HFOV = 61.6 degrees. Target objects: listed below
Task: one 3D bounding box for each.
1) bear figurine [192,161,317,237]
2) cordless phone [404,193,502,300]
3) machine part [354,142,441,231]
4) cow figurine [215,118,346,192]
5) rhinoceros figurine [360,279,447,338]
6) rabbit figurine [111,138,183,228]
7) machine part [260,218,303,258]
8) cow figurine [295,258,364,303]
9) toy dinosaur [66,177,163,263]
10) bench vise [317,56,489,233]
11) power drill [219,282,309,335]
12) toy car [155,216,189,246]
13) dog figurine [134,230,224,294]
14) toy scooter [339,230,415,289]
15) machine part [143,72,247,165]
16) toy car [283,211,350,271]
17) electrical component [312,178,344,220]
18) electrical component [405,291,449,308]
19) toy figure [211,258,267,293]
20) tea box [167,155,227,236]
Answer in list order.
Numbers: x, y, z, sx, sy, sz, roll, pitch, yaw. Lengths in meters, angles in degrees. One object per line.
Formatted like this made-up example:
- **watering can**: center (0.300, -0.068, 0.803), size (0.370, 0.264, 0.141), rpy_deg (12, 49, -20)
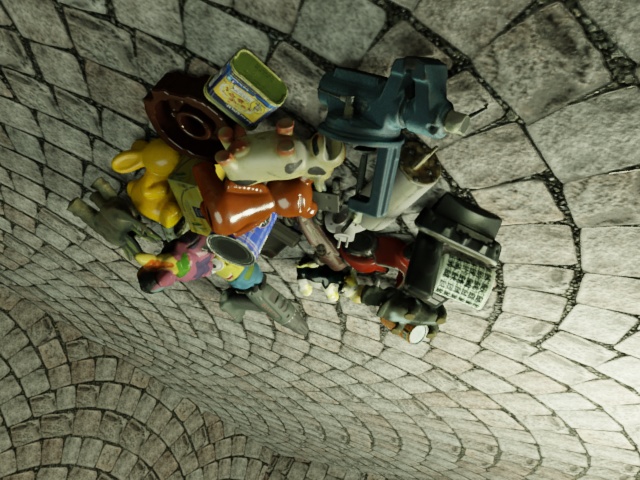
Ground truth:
- **bear figurine**: center (-0.110, -0.083, 0.947), size (0.132, 0.196, 0.120), rpy_deg (53, 157, 42)
- **cordless phone**: center (0.213, 0.030, 0.865), size (0.147, 0.184, 0.088), rpy_deg (26, 145, -3)
- **machine part**: center (0.118, -0.081, 0.862), size (0.079, 0.079, 0.243), rpy_deg (28, 149, -8)
- **cow figurine**: center (-0.055, -0.127, 0.851), size (0.195, 0.085, 0.127), rpy_deg (-8, 153, 4)
- **rhinoceros figurine**: center (0.180, 0.140, 1.142), size (0.190, 0.112, 0.073), rpy_deg (14, 134, -7)
- **rabbit figurine**: center (-0.319, -0.137, 1.067), size (0.162, 0.122, 0.173), rpy_deg (32, 136, 3)
- **machine part**: center (-0.092, 0.000, 1.171), size (0.084, 0.039, 0.139), rpy_deg (26, 148, -15)
- **cow figurine**: center (0.026, 0.086, 1.198), size (0.168, 0.068, 0.098), rpy_deg (10, 141, 20)
- **toy dinosaur**: center (-0.453, -0.042, 1.208), size (0.198, 0.105, 0.471), rpy_deg (43, 164, -15)
- **bench vise**: center (0.086, -0.127, 0.725), size (0.224, 0.129, 0.240), rpy_deg (19, 115, 22)
- **power drill**: center (-0.163, 0.192, 1.477), size (0.207, 0.086, 0.231), rpy_deg (1, 141, 40)
- **toy car**: center (-0.335, -0.036, 1.241), size (0.056, 0.073, 0.201), rpy_deg (19, 149, 10)
- **dog figurine**: center (-0.287, 0.030, 1.129), size (0.191, 0.219, 0.108), rpy_deg (-44, 85, 18)
- **toy scooter**: center (0.129, 0.043, 1.054), size (0.184, 0.075, 0.135), rpy_deg (10, 148, 14)
- **machine part**: center (-0.209, -0.204, 0.914), size (0.179, 0.056, 0.179), rpy_deg (18, 150, 11)
- **toy car**: center (-0.002, -0.003, 1.091), size (0.089, 0.053, 0.202), rpy_deg (3, 145, 36)
- **electrical component**: center (0.013, -0.074, 0.979), size (0.063, 0.021, 0.093), rpy_deg (12, 131, 18)
- **electrical component**: center (0.243, 0.103, 1.094), size (0.119, 0.048, 0.075), rpy_deg (29, 150, -7)
- **toy figure**: center (-0.210, 0.063, 1.307), size (0.082, 0.089, 0.180), rpy_deg (-39, 128, 25)
- **tea box**: center (-0.227, -0.092, 1.059), size (0.068, 0.098, 0.169), rpy_deg (15, 150, 16)
